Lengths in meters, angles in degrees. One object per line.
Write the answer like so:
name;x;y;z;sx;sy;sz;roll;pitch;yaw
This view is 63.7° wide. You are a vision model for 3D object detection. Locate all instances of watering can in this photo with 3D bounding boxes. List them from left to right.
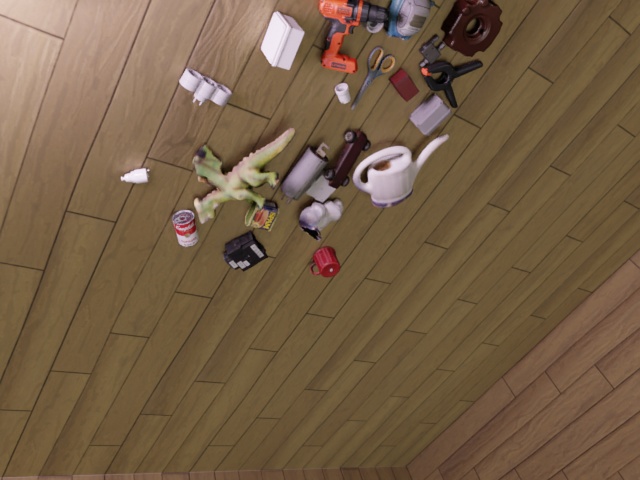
watering can;0.279;-0.230;1.744;0.348;0.219;0.106;-19;46;-6

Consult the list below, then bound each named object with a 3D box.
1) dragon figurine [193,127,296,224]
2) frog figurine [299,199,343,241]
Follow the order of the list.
dragon figurine;-0.259;-0.208;1.548;0.242;0.403;0.125;17;30;-24
frog figurine;0.005;-0.089;1.774;0.123;0.161;0.135;23;-19;29
